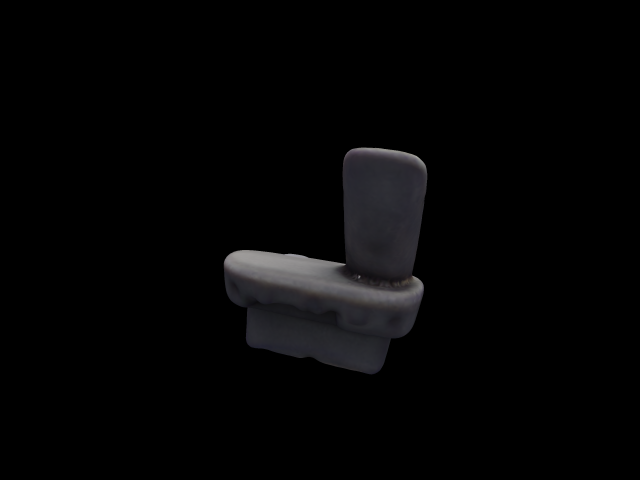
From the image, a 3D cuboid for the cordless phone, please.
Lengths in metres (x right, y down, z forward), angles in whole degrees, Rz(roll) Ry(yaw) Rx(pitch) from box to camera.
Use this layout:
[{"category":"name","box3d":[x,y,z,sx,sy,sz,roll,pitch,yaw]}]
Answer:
[{"category":"cordless phone","box3d":[0.004,0.001,0.400,0.147,0.185,0.094,7,47,7]}]
